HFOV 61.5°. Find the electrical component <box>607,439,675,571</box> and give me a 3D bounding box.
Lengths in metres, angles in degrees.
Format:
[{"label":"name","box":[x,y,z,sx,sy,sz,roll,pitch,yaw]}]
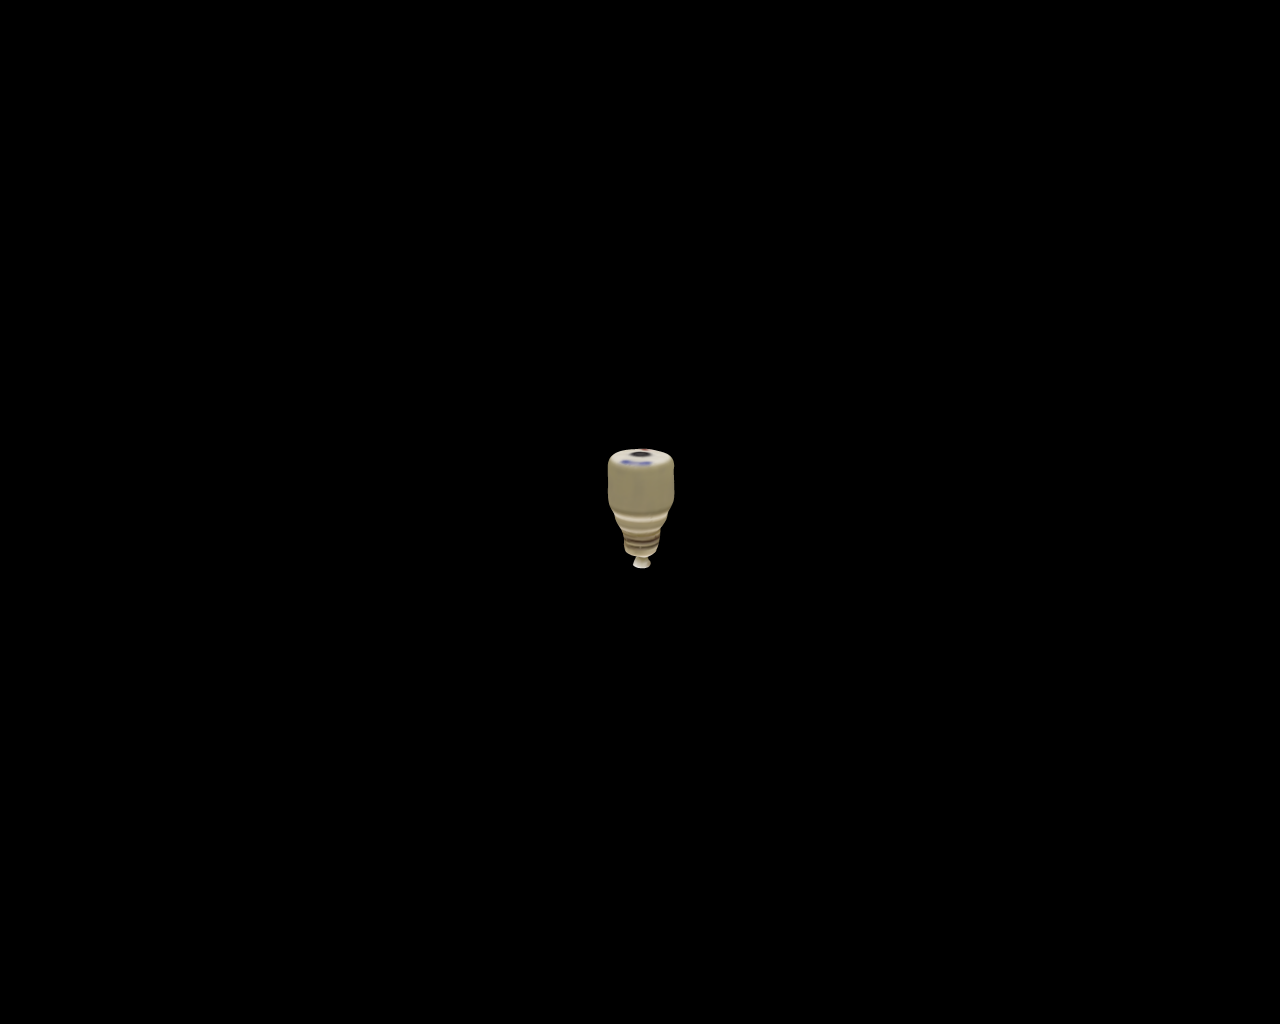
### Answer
[{"label":"electrical component","box":[0.001,-0.003,0.650,0.040,0.078,0.040,0,19,0]}]
